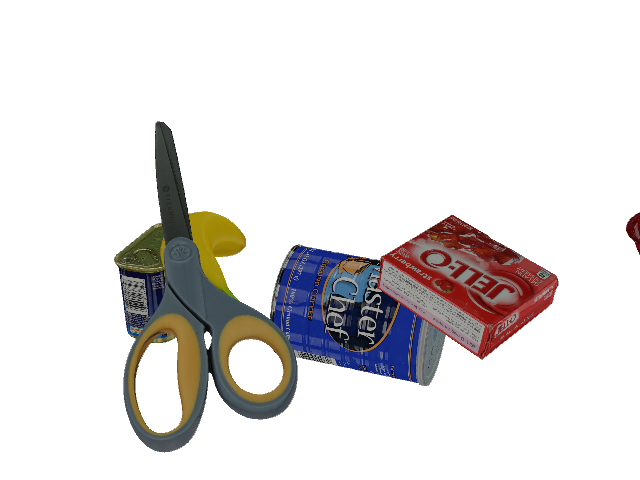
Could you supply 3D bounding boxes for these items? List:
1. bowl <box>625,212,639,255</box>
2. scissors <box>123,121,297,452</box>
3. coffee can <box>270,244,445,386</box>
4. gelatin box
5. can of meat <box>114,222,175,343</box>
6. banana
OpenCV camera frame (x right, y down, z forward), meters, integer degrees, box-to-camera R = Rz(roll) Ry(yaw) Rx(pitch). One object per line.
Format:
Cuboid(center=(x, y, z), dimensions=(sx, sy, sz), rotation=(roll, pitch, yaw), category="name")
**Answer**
Cuboid(center=(0.403, 0.013, 1.119), dimensions=(0.162, 0.055, 0.162), rotation=(-3, 23, 1), category="bowl")
Cuboid(center=(-0.055, 0.017, 0.567), dimensions=(0.096, 0.201, 0.016), rotation=(3, -33, 3), category="scissors")
Cuboid(center=(0.038, 0.066, 0.954), dimensions=(0.140, 0.103, 0.102), rotation=(10, 3, 16), category="coffee can")
Cuboid(center=(0.093, 0.027, 0.676), dimensions=(0.089, 0.030, 0.073), rotation=(34, 45, 31), category="gelatin box")
Cuboid(center=(-0.154, 0.041, 1.049), dimensions=(0.057, 0.084, 0.102), rotation=(8, 27, 20), category="can of meat")
Cuboid(center=(-0.087, 0.010, 0.801), dimensions=(0.037, 0.069, 0.198), rotation=(-40, 14, 8), category="banana")
